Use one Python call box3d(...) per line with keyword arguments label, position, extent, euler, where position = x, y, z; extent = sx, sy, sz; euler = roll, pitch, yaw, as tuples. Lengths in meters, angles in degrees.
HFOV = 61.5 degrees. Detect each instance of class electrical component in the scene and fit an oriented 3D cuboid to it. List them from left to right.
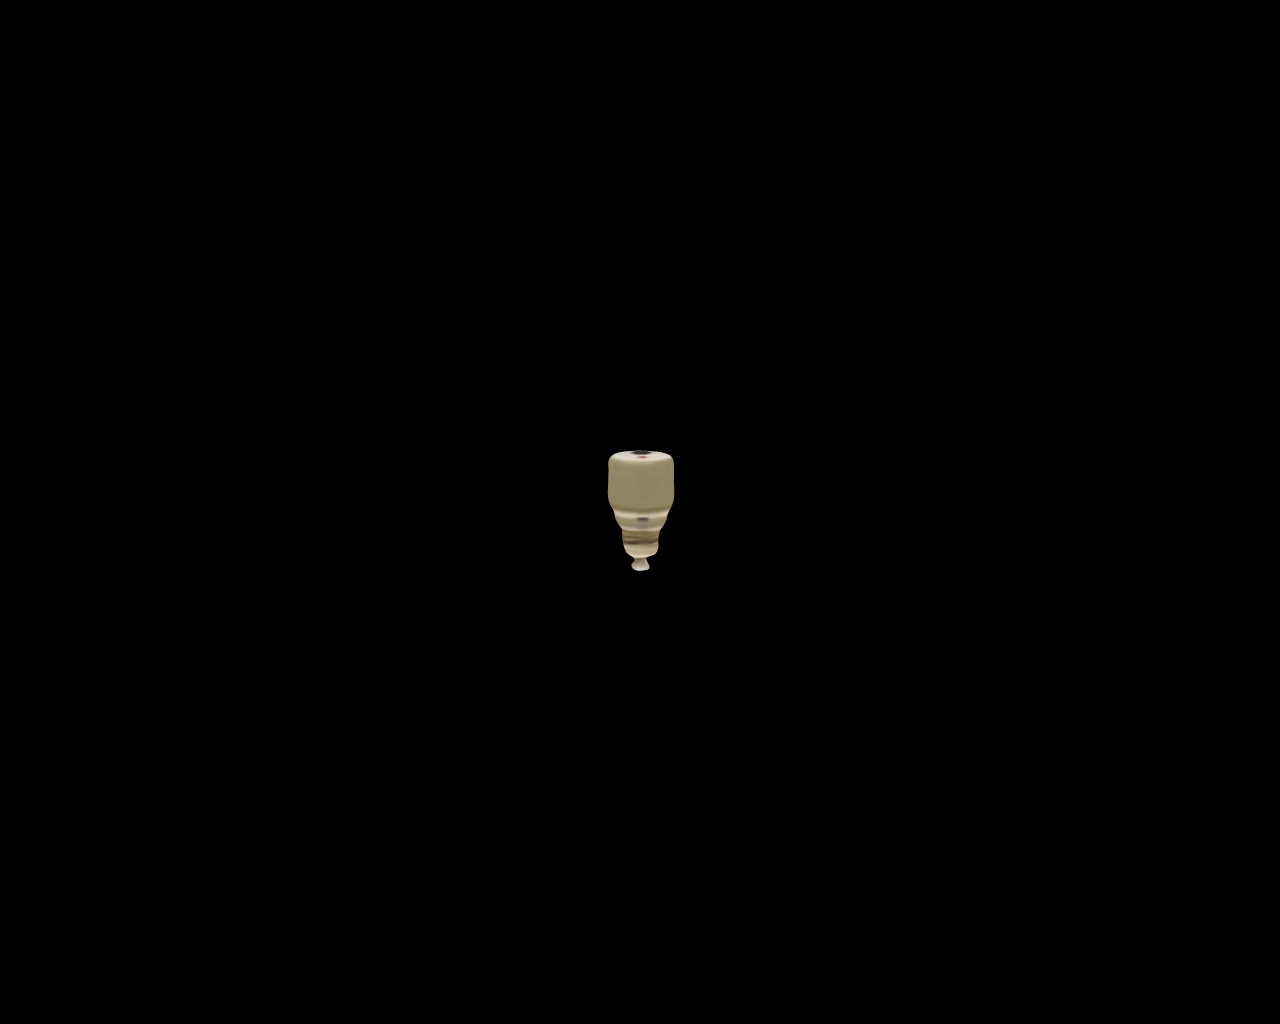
box3d(label="electrical component", position=(0.001, -0.003, 0.650), extent=(0.040, 0.078, 0.040), euler=(0, 13, 0))
